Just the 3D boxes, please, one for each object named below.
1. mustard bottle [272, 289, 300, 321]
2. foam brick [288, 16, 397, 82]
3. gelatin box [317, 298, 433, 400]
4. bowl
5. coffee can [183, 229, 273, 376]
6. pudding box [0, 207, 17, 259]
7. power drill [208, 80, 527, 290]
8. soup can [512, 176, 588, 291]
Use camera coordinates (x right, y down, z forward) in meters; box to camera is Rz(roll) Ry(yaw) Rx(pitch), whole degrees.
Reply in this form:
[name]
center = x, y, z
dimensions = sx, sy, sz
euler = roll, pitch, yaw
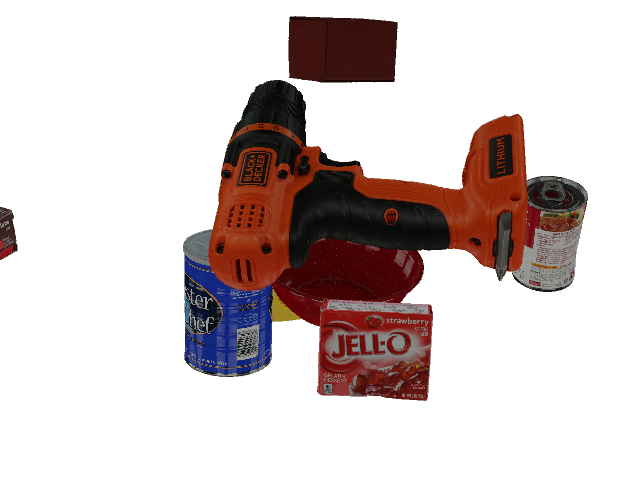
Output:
[mustard bottle]
center = -0.042, 0.014, 1.446
dimensions = 0.096, 0.192, 0.058
euler = -5, 26, -18
[foam brick]
center = 0.019, -0.159, 0.891
dimensions = 0.078, 0.051, 0.053
euler = -6, 16, -36
[gelatin box]
center = 0.043, 0.087, 0.847
dimensions = 0.089, 0.073, 0.030
euler = 3, 15, 4
[bowl]
center = 0.017, 0.039, 1.038
dimensions = 0.162, 0.055, 0.162
euler = 4, 30, -2
[coffee can]
center = -0.104, 0.069, 1.210
dimensions = 0.103, 0.140, 0.103
euler = 2, 22, -1
[pudding box]
center = -0.290, -0.001, 0.764
dimensions = 0.114, 0.039, 0.089
euler = 13, 30, 27
[power drill]
center = 0.031, -0.040, 0.661
dimensions = 0.188, 0.057, 0.184
euler = 0, 43, 7
[soup can]
center = 0.236, -0.007, 1.104
dimensions = 0.068, 0.102, 0.068
euler = 0, 34, 0
